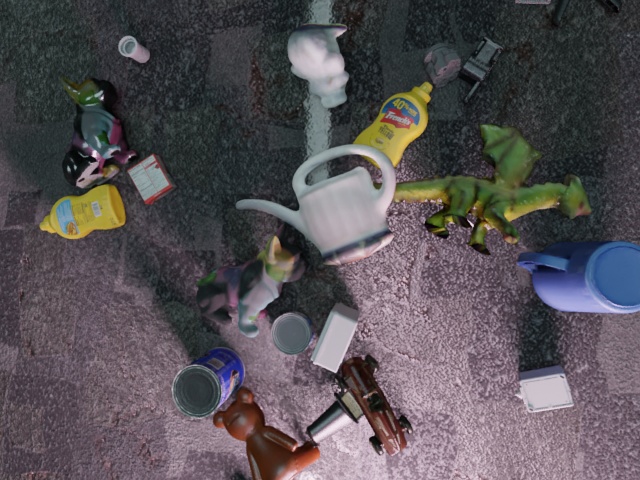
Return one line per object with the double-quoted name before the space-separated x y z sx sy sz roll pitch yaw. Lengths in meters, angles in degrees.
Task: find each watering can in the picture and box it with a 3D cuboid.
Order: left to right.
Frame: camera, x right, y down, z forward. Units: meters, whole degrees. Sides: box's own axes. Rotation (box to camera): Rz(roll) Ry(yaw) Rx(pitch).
"watering can" 0.003 -0.052 1.034 0.345 0.105 0.225 -22 88 24

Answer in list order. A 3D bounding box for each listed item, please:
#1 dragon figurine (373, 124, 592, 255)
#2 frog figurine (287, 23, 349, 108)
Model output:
"dragon figurine" 0.305 -0.118 0.994 0.413 0.120 0.245 26 76 21
"frog figurine" -0.004 -0.347 1.033 0.138 0.123 0.158 10 102 42
